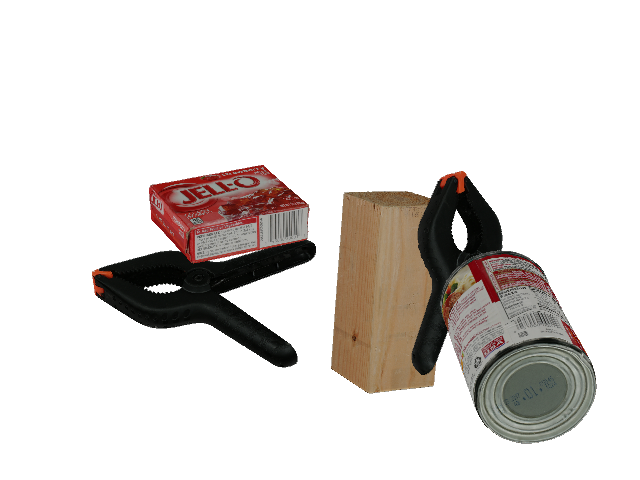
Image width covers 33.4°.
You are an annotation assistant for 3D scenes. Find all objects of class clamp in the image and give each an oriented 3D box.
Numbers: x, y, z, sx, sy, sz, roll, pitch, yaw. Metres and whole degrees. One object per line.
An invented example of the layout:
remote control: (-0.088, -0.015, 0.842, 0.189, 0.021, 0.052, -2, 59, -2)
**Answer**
clamp: (0.114, 0.031, 0.902, 0.120, 0.171, 0.039, -16, -1, -32)
clamp: (-0.108, 0.054, 0.986, 0.210, 0.036, 0.164, 1, 37, -1)

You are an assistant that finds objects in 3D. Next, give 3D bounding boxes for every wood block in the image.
wood block: (0.076, 0.054, 1.187, 0.090, 0.206, 0.091, -2, 14, -28)

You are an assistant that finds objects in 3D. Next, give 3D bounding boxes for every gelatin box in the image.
gelatin box: (-0.063, -0.020, 0.725, 0.089, 0.030, 0.073, -12, 31, -25)

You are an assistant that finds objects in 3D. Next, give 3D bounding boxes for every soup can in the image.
soup can: (0.111, 0.058, 0.610, 0.068, 0.068, 0.102, 0, 27, -5)
